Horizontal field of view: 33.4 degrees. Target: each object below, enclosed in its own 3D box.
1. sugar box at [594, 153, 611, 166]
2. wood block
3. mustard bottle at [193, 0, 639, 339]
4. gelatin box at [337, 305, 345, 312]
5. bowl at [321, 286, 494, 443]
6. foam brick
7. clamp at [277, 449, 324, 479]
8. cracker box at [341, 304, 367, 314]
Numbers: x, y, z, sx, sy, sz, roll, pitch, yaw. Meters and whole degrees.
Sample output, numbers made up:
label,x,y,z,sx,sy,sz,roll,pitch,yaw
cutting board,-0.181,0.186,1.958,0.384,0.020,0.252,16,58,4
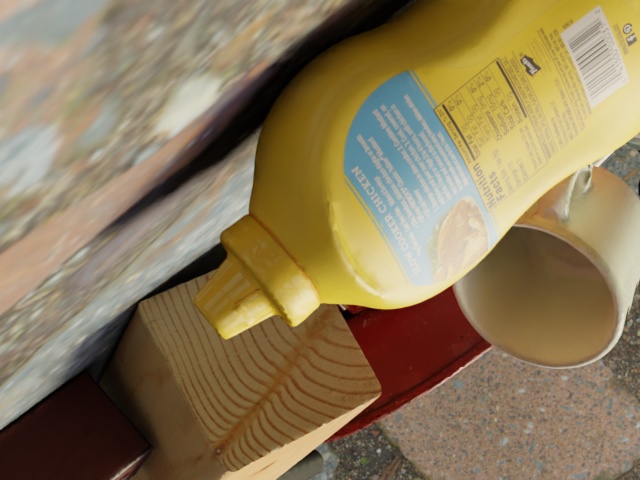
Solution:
label,x,y,z,sx,sy,sz,roll,pitch,yaw
sugar box,0.157,-0.028,0.819,0.176,0.048,0.093,-44,174,15
wood block,-0.060,0.094,0.573,0.090,0.090,0.206,-23,165,-30
mustard bottle,0.036,-0.033,0.372,0.191,0.096,0.058,-40,-145,-9
gelatin box,-0.025,0.068,0.742,0.089,0.073,0.030,-44,174,13
bowl,0.049,0.057,0.655,0.162,0.055,0.162,-33,180,0
foam brick,-0.129,0.111,0.513,0.078,0.051,0.053,-37,172,-32
clamp,-0.060,0.198,0.762,0.164,0.036,0.210,-63,157,-19
cracker box,0.068,-0.049,0.525,0.164,0.072,0.214,-40,174,-11
